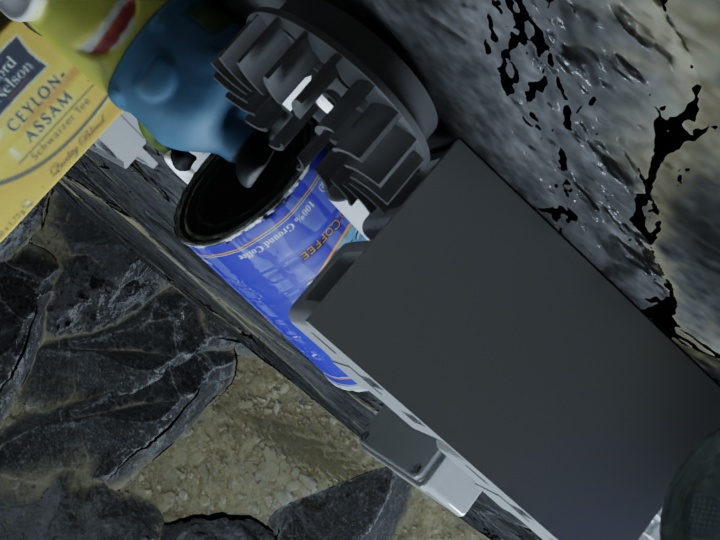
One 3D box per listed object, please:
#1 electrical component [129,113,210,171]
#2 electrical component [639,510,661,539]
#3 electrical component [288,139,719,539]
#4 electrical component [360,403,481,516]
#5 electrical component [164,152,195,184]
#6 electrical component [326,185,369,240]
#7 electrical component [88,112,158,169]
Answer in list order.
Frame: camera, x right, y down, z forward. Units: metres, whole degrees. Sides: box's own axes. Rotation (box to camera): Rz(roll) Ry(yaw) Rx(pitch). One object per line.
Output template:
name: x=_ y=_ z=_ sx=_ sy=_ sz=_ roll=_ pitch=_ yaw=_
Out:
electrical component: x=-0.095 y=-0.093 z=0.676 sx=0.100 sy=0.048 sz=0.100 roll=42 pitch=169 yaw=-19
electrical component: x=0.189 y=0.151 z=0.682 sx=0.105 sy=0.060 sz=0.186 roll=41 pitch=170 yaw=-6
electrical component: x=0.070 y=0.043 z=0.512 sx=0.186 sy=0.105 sz=0.060 roll=42 pitch=170 yaw=-12
electrical component: x=0.069 y=0.122 z=0.845 sx=0.056 sy=0.108 sz=0.109 roll=42 pitch=170 yaw=-24
electrical component: x=-0.106 y=-0.081 z=0.768 sx=0.055 sy=0.047 sz=0.055 roll=38 pitch=170 yaw=8
electrical component: x=0.024 y=-0.025 z=0.558 sx=0.081 sy=0.043 sz=0.043 roll=46 pitch=168 yaw=-31
electrical component: x=-0.206 y=-0.132 z=0.862 sx=0.121 sy=0.063 sz=0.078 roll=27 pitch=164 yaw=50
